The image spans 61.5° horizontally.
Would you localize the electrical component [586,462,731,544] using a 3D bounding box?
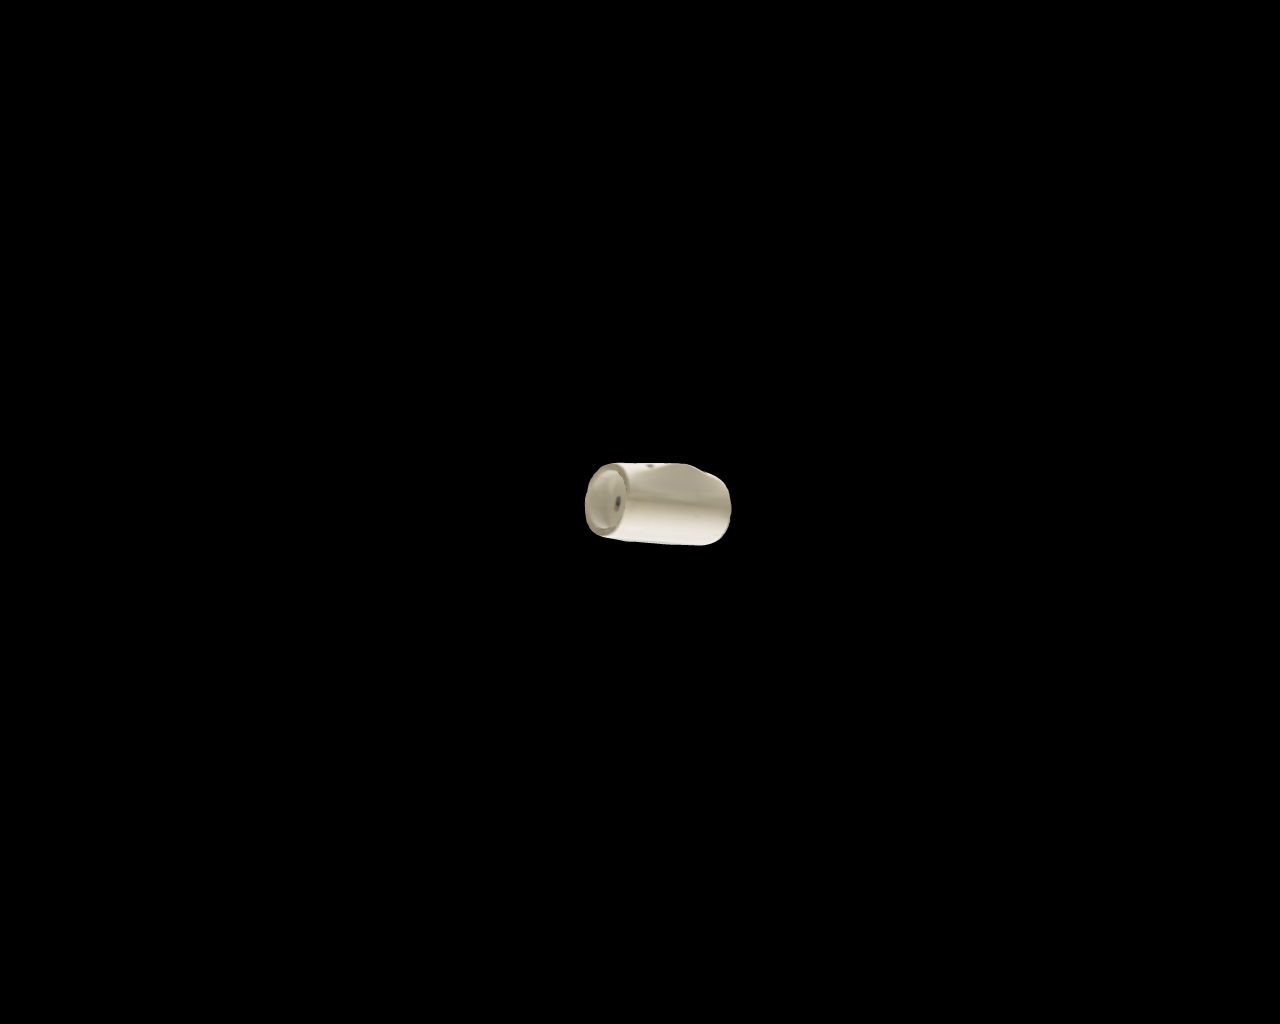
[{"bbox_3d":[0.001,-0.003,0.650,0.077,0.043,0.079,5,-9,-36],"label":"electrical component"}]
